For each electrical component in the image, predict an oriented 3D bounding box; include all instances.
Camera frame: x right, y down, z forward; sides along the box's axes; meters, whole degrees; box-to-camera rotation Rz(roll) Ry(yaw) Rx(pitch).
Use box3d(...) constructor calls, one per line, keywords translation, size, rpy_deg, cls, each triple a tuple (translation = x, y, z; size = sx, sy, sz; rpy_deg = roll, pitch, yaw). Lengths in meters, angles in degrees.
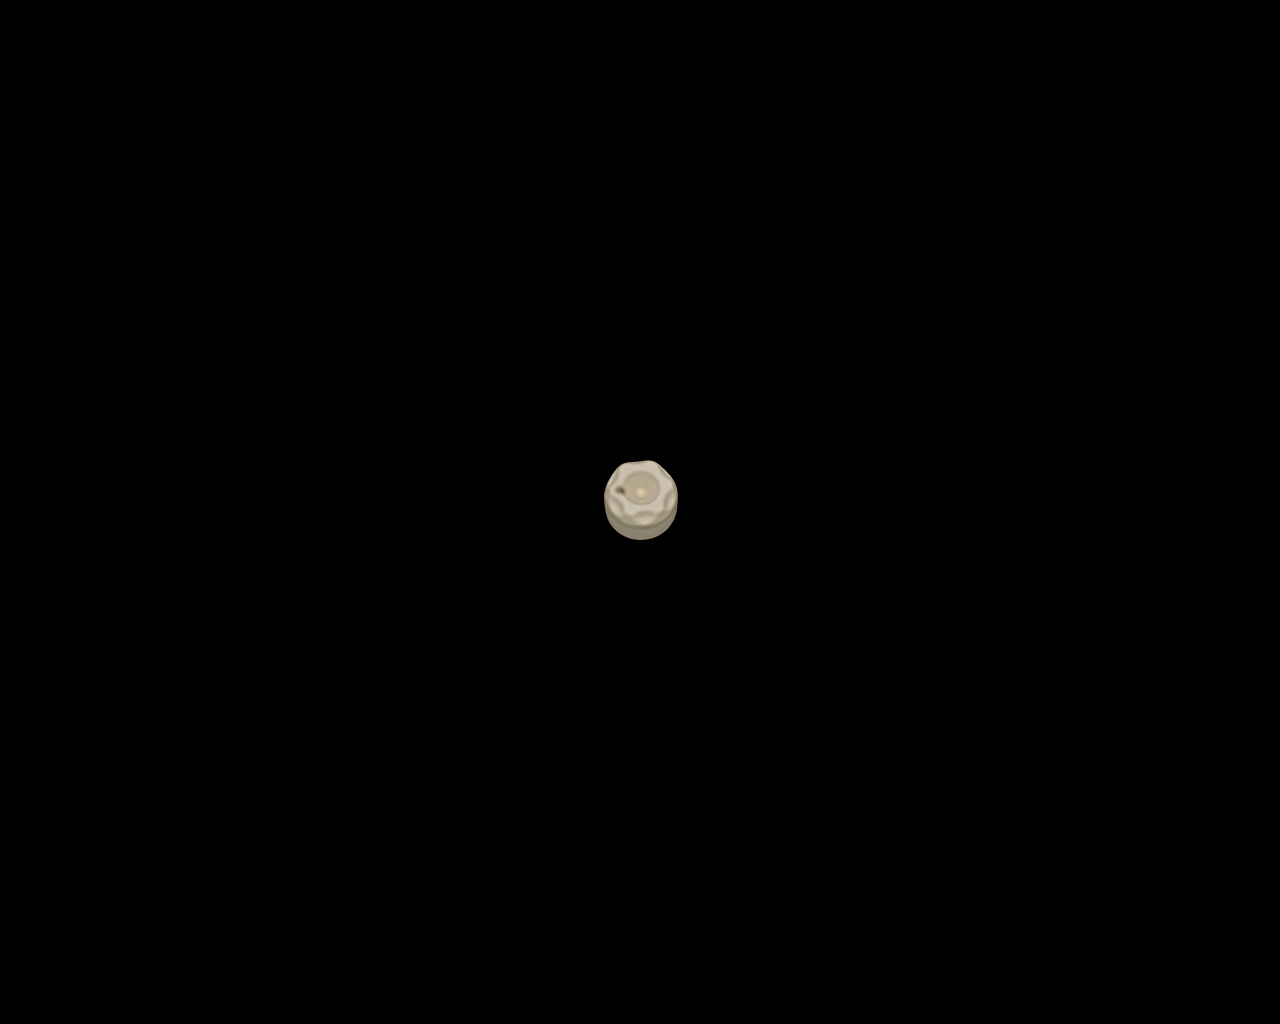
box3d(translation=(0.001, -0.003, 0.650), size=(0.043, 0.043, 0.062), rpy_deg=(0, -24, 0), cls="electrical component")
